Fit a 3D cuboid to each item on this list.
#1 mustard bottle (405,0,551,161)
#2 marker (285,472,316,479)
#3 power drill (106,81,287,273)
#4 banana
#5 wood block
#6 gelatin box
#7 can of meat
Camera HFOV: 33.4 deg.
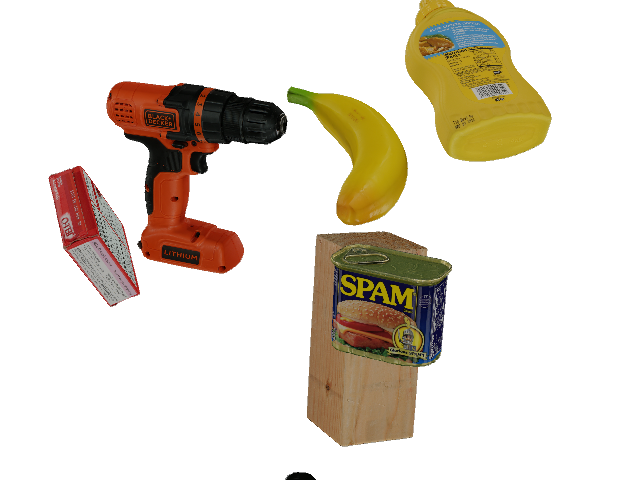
[{"bbox_3d":[0.130,-0.158,0.975,0.096,0.192,0.058,-11,-37,-11],"label":"mustard bottle"},{"bbox_3d":[-0.030,0.127,0.420,0.020,0.020,0.121,0,19,26],"label":"marker"},{"bbox_3d":[-0.118,-0.063,1.055,0.185,0.188,0.057,11,30,20],"label":"power drill"},{"bbox_3d":[0.026,-0.059,0.743,0.069,0.037,0.198,-6,29,-10],"label":"banana"},{"bbox_3d":[0.047,0.101,1.131,0.090,0.206,0.091,-3,14,-26],"label":"wood block"},{"bbox_3d":[-0.174,-0.003,0.820,0.030,0.073,0.089,-23,-36,1],"label":"gelatin box"},{"bbox_3d":[0.059,0.057,0.925,0.102,0.084,0.057,12,21,25],"label":"can of meat"}]
